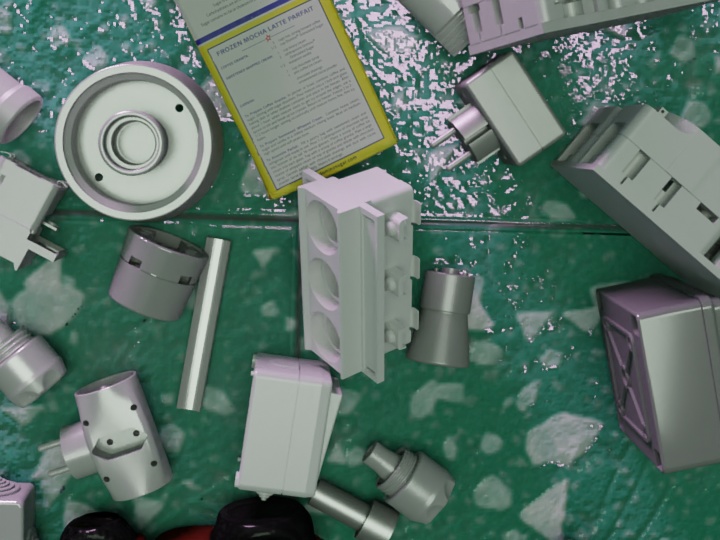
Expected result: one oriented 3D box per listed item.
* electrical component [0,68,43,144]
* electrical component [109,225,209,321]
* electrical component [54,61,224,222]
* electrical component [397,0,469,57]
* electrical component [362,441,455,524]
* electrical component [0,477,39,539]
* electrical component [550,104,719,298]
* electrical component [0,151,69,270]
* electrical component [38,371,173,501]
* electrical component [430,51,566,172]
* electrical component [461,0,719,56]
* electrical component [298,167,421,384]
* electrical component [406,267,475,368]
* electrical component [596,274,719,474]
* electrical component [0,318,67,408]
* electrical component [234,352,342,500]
[{"bbox_3d":[-0.236,-0.111,0.695,0.046,0.040,0.040,40,93,-2],"label":"electrical component"},{"bbox_3d":[-0.134,0.003,0.710,0.055,0.055,0.047,22,99,-7],"label":"electrical component"},{"bbox_3d":[-0.144,-0.082,0.694,0.108,0.060,0.108,-1,97,-4],"label":"electrical component"},{"bbox_3d":[0.056,-0.176,0.706,0.081,0.043,0.043,43,92,-8],"label":"electrical component"},{"bbox_3d":[0.031,0.143,0.745,0.062,0.043,0.043,37,93,-6],"label":"electrical component"},{"bbox_3d":[-0.267,0.190,0.726,0.100,0.048,0.099,2,97,-4],"label":"electrical component"},{"bbox_3d":[0.226,-0.031,0.705,0.186,0.105,0.060,39,93,-8],"label":"electrical component"},{"bbox_3d":[-0.226,-0.039,0.703,0.081,0.042,0.063,29,93,-8],"label":"electrical component"},{"bbox_3d":[-0.176,0.117,0.726,0.079,0.043,0.077,-18,98,-2],"label":"electrical component"},{"bbox_3d":[0.084,-0.096,0.716,0.077,0.047,0.065,-35,98,1],"label":"electrical component"},{"bbox_3d":[0.147,-0.183,0.668,0.150,0.089,0.061,-15,98,-21],"label":"electrical component"},{"bbox_3d":[0.000,0.000,0.694,0.063,0.079,0.121,-21,127,-30],"label":"electrical component"},{"bbox_3d":[0.057,0.031,0.734,0.044,0.044,0.065,8,92,-5],"label":"electrical component"},{"bbox_3d":[0.203,0.066,0.715,0.056,0.108,0.108,-12,98,0],"label":"electrical component"},{"bbox_3d":[-0.229,0.057,0.715,0.043,0.043,0.062,-39,97,1],"label":"electrical component"},{"bbox_3d":[-0.049,0.110,0.725,0.061,0.061,0.096,8,97,-5],"label":"electrical component"}]
